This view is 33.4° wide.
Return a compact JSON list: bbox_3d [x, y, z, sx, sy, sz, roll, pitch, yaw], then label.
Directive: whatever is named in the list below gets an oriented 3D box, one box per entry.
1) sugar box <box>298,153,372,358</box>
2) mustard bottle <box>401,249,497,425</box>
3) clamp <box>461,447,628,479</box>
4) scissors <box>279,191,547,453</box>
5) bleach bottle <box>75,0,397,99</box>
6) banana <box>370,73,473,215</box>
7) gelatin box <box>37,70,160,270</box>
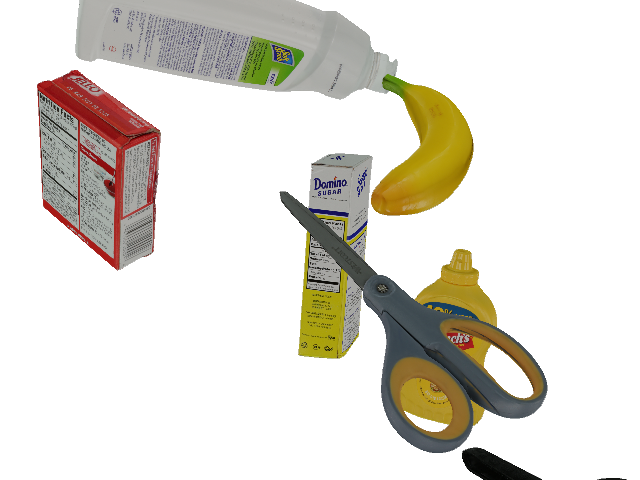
[{"bbox_3d":[0.014,0.012,0.975,0.048,0.176,0.093,4,11,12],"label":"sugar box"},{"bbox_3d":[0.144,0.103,1.177,0.096,0.192,0.058,12,15,21],"label":"mustard bottle"},{"bbox_3d":[0.197,0.237,0.860,0.210,0.036,0.164,1,35,24],"label":"clamp"},{"bbox_3d":[0.028,0.045,0.591,0.202,0.016,0.096,32,53,22],"label":"scissors"},{"bbox_3d":[-0.064,-0.160,0.854,0.250,0.068,0.103,14,-29,-9],"label":"bleach bottle"},{"bbox_3d":[0.073,-0.063,0.749,0.069,0.037,0.197,5,30,3],"label":"banana"},{"bbox_3d":[-0.124,-0.040,0.597,0.073,0.089,0.030,36,45,28],"label":"gelatin box"}]
